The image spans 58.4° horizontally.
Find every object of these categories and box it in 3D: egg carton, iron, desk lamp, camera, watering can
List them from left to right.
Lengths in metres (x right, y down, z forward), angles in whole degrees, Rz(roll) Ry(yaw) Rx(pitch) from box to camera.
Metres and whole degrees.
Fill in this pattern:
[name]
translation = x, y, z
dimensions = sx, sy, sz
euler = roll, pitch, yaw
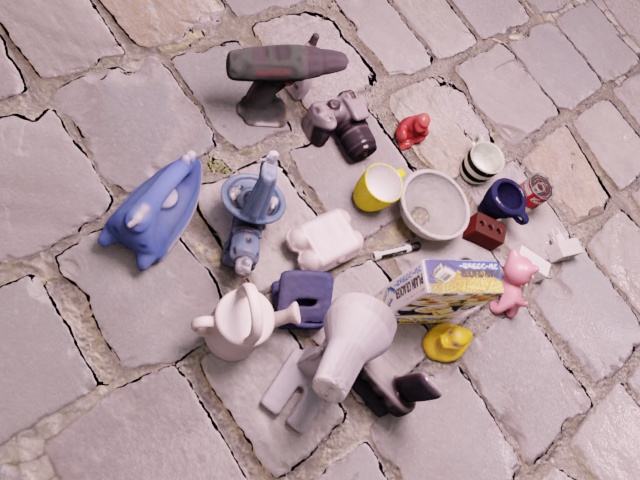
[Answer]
[iron]
translation = -0.271, -0.082, 1.003
dimensions = 0.119, 0.141, 0.258
euler = 32, 60, -6
[watering can]
translation = -0.119, 0.129, 0.945
dimensions = 0.173, 0.193, 0.101
euler = -25, 79, -29
[egg carton]
translation = 0.010, 0.004, 1.122
dimensions = 0.151, 0.069, 0.107
euler = -26, 80, -29
[desk lamp]
translation = 0.020, 0.206, 0.957
dimensions = 0.118, 0.213, 0.203
euler = 36, 60, -4
[camera]
translation = 0.058, -0.241, 1.228
dimensions = 0.143, 0.100, 0.137
euler = -21, 77, -28

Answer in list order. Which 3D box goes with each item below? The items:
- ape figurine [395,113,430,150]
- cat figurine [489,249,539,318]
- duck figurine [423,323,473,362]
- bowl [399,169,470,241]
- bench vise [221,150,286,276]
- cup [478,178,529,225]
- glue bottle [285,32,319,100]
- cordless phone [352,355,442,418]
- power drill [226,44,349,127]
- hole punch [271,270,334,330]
[ape figurine]
translation = 0.218, -0.256, 1.304
dimensions = 0.078, 0.092, 0.076
euler = 10, 65, -18
[cat figurine]
translation = 0.420, 0.090, 1.224
dimensions = 0.067, 0.117, 0.128
euler = 11, 65, -17
[duck figurine]
translation = 0.266, 0.196, 1.135
dimensions = 0.105, 0.086, 0.077
euler = -10, 72, -25
[bowl]
translation = 0.235, -0.065, 1.240
dimensions = 0.168, 0.074, 0.167
euler = 8, 65, -19
[bench vise]
translation = -0.106, -0.048, 1.010
dimensions = 0.122, 0.219, 0.207
euler = -5, 70, -24
[cup]
translation = 0.414, -0.072, 1.304
dimensions = 0.092, 0.094, 0.118
euler = -34, 84, -30
[glue bottle]
translation = -0.035, -0.373, 1.205
dimensions = 0.037, 0.173, 0.078
euler = -32, 83, -30
[cordless phone]
translation = 0.133, 0.235, 1.007
dimensions = 0.147, 0.184, 0.094
euler = 44, 60, 1
[power drill]
translation = -0.081, -0.313, 1.140
dimensions = 0.230, 0.208, 0.075
euler = -2, 69, -23
[hole punch]
translation = -0.029, 0.112, 1.048
dimensions = 0.109, 0.091, 0.101
euler = 4, 67, -20
